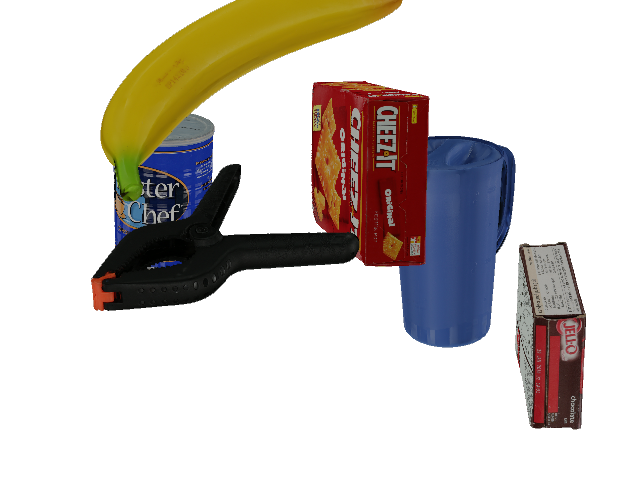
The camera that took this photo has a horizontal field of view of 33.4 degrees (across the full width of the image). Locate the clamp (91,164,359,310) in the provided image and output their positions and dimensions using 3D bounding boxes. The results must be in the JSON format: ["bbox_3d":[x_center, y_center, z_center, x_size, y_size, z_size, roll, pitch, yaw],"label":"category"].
[{"bbox_3d":[-0.097,0.000,0.863,0.209,0.036,0.165,-20,39,-30],"label":"clamp"}]

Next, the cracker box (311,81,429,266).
[{"bbox_3d":[0.046,-0.076,1.103,0.072,0.164,0.214,-3,13,-13],"label":"cracker box"}]

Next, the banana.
[{"bbox_3d":[-0.045,-0.091,0.554,0.070,0.197,0.037,40,-24,21],"label":"banana"}]

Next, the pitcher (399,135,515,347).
[{"bbox_3d":[0.162,-0.001,1.298,0.149,0.243,0.145,0,23,8],"label":"pitcher"}]

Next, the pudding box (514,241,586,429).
[{"bbox_3d":[0.161,0.064,0.750,0.039,0.090,0.113,-1,26,4],"label":"pudding box"}]

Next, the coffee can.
[{"bbox_3d":[-0.162,-0.053,1.100,0.103,0.140,0.103,3,23,-1],"label":"coffee can"}]
